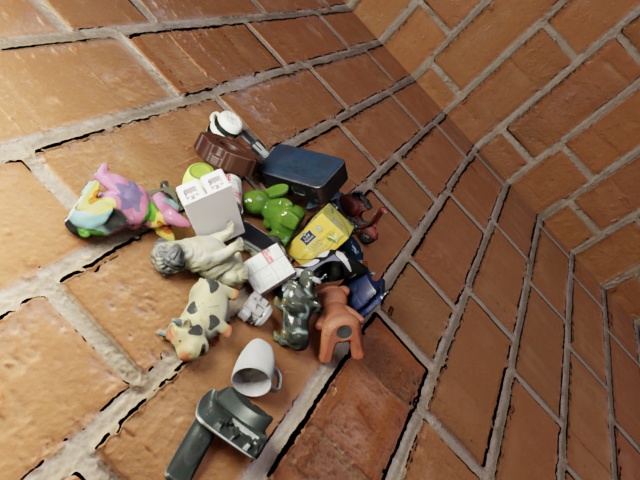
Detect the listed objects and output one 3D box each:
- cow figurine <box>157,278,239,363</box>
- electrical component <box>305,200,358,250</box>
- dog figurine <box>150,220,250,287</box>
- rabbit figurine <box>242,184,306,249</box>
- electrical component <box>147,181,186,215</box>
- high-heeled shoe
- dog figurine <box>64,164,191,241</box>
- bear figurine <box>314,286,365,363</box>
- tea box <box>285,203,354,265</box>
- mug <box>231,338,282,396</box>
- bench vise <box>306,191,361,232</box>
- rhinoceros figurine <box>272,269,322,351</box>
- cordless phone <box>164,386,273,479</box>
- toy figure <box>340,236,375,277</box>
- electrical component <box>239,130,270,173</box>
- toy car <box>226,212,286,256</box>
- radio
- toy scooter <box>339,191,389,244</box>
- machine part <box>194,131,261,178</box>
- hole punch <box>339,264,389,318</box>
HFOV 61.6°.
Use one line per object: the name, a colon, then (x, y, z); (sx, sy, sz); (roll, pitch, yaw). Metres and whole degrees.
cow figurine: (-0.243, 0.158, 1.082); (0.127, 0.085, 0.195); (34, 37, -25)
electrical component: (0.022, -0.031, 1.507); (0.115, 0.134, 0.058); (43, 34, -11)
dog figurine: (-0.263, 0.057, 1.175); (0.191, 0.172, 0.121); (-17, 29, -17)
rabbit figurine: (-0.125, -0.086, 1.423); (0.170, 0.121, 0.159); (30, 43, 0)
electrical component: (-0.354, -0.085, 1.237); (0.078, 0.045, 0.102); (-21, 68, -23)
high-heeled shoe: (0.007, 0.100, 1.353); (0.249, 0.086, 0.145); (5, 43, -8)
dog figurine: (-0.384, -0.048, 1.107); (0.219, 0.108, 0.192); (31, 39, -24)
bear figurine: (0.037, 0.200, 1.342); (0.120, 0.131, 0.196); (-5, 20, -11)
tea box: (-0.003, -0.004, 1.423); (0.098, 0.169, 0.068); (42, 35, -7)
mug: (-0.123, 0.262, 1.115); (0.109, 0.080, 0.107); (31, 28, -16)
bench vise: (0.032, -0.118, 1.630); (0.240, 0.129, 0.223); (69, 25, -6)
rhinoceros figurine: (-0.047, 0.159, 1.244); (0.112, 0.073, 0.190); (15, 69, -21)
cordless phone: (-0.180, 0.372, 0.964); (0.146, 0.089, 0.184); (41, 46, -12)
toy figure: (0.109, 0.062, 1.579); (0.057, 0.064, 0.154); (62, 4, -73)
electrical component: (-0.197, -0.261, 1.571); (0.119, 0.048, 0.075); (41, 35, -9)
toy car: (-0.174, -0.002, 1.339); (0.201, 0.056, 0.073); (33, 44, -19)
radio: (-0.050, -0.186, 1.505); (0.230, 0.073, 0.131); (18, 56, 28)
toy scooter: (0.141, -0.088, 1.692); (0.184, 0.135, 0.075); (53, 36, 10)
machine part: (-0.245, -0.230, 1.430); (0.179, 0.056, 0.179); (24, 19, -9)
hole punch: (0.111, 0.141, 1.447); (0.092, 0.142, 0.116); (40, 22, -15)
